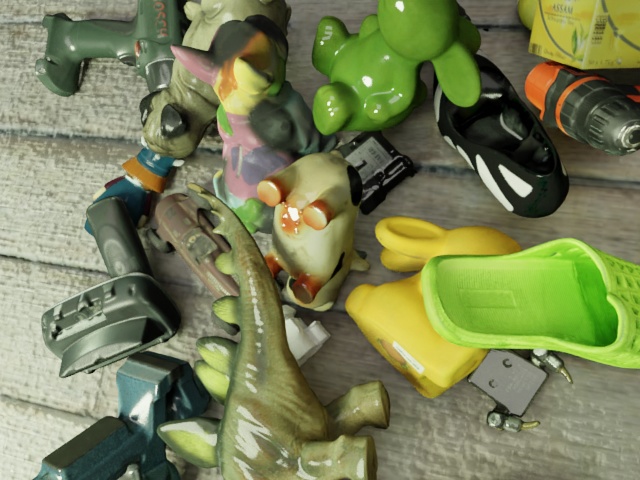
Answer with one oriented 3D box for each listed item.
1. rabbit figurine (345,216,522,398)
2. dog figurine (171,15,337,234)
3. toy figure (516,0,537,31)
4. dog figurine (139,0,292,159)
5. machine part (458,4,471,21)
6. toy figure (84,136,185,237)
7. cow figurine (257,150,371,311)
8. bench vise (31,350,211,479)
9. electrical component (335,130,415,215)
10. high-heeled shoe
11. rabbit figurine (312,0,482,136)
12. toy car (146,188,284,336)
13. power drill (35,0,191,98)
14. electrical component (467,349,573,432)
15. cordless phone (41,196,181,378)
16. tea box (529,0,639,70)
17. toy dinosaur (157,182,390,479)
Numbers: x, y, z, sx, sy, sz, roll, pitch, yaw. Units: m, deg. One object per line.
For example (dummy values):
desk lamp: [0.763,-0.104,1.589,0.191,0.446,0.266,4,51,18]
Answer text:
rabbit figurine: [0.121,0.048,0.539,0.173,0.121,0.162,-41,62,-11]
dog figurine: [-0.073,-0.113,0.554,0.109,0.219,0.191,21,84,21]
toy figure: [0.268,-0.300,0.551,0.082,0.089,0.180,36,111,21]
dog figurine: [-0.117,-0.187,0.593,0.121,0.172,0.190,24,69,-18]
machine part: [0.097,-0.229,0.610,0.139,0.039,0.084,-25,52,21]
toy figure: [-0.231,-0.065,0.668,0.154,0.064,0.058,-54,44,-2]
cow figurine: [-0.001,-0.002,0.536,0.086,0.194,0.127,28,48,21]
bench vise: [-0.179,0.244,0.551,0.129,0.223,0.240,2,109,20]
electrical component: [0.039,-0.068,0.604,0.119,0.047,0.075,-36,71,4]
high-heeled shoe: [0.166,-0.131,0.531,0.086,0.145,0.249,-24,75,8]
rabbit figurine: [0.080,-0.172,0.510,0.159,0.170,0.121,11,70,-14]
toy car: [-0.126,0.022,0.628,0.089,0.053,0.202,-42,70,0]
power drill: [-0.263,-0.238,0.704,0.207,0.086,0.232,-3,79,19]
electrical component: [0.190,0.135,0.522,0.078,0.045,0.102,40,91,17]
cordless phone: [-0.259,0.052,0.621,0.147,0.088,0.184,-23,84,9]
tea box: [0.299,-0.201,0.499,0.170,0.098,0.068,-6,119,-10]
toy dinosaur: [-0.040,0.180,0.475,0.199,0.105,0.471,-3,91,15]
